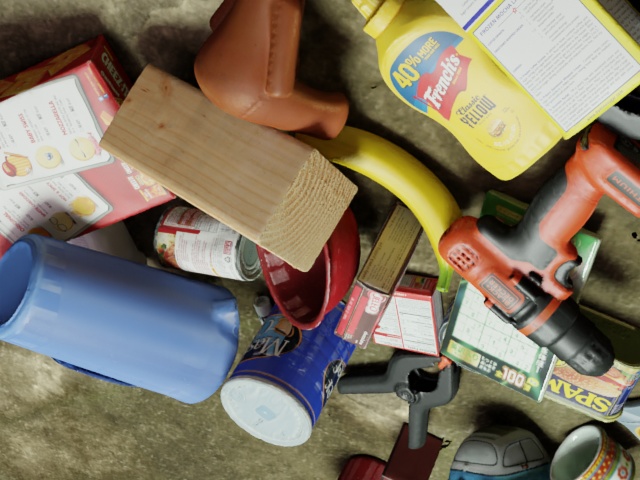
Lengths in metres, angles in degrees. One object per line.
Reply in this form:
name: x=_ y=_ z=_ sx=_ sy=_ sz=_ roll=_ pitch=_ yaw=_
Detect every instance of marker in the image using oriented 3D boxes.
marker: x=-0.050 y=0.113 z=1.222 sx=0.020 sy=0.020 sz=0.121 roll=6 pitch=134 yaw=28

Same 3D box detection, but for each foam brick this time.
foam brick: x=0.103 y=0.264 z=1.235 sx=0.051 sy=0.078 sz=0.053 roll=22 pitch=141 yaw=9

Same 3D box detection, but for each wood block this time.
wood block: x=-0.083 y=-0.065 z=0.935 sx=0.206 sy=0.090 sz=0.090 roll=30 pitch=177 yaw=32

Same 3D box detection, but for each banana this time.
banana: x=0.067 y=-0.046 z=0.949 sx=0.198 sy=0.069 sz=0.037 roll=46 pitch=164 yaw=1

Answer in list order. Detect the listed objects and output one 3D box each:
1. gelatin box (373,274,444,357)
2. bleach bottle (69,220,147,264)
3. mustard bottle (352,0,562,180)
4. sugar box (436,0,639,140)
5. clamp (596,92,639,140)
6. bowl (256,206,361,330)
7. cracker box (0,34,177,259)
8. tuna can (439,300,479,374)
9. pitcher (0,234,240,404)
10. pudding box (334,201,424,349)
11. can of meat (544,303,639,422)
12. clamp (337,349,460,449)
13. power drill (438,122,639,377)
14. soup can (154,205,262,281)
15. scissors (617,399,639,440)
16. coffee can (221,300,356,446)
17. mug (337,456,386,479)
gelatin box: x=0.087 y=0.073 z=1.086 sx=0.073 sy=0.030 sz=0.089 roll=9 pitch=135 yaw=23
bleach bottle: x=-0.278 y=-0.055 z=1.163 sx=0.103 sy=0.068 sz=0.251 roll=2 pitch=129 yaw=25
mustard bottle: x=0.105 y=-0.135 z=0.838 sx=0.191 sy=0.058 sz=0.096 roll=38 pitch=139 yaw=-6
sugar box: x=0.154 y=-0.166 z=0.758 sx=0.176 sy=0.048 sz=0.093 roll=49 pitch=135 yaw=2
clamp: x=0.274 y=-0.106 z=0.775 sx=0.210 sy=0.036 sz=0.165 roll=30 pitch=141 yaw=7
bowl: x=-0.007 y=0.001 z=1.016 sx=0.162 sy=0.055 sz=0.162 roll=38 pitch=135 yaw=53
cracker box: x=-0.268 y=-0.085 z=1.061 sx=0.214 sy=0.072 sz=0.164 roll=-20 pitch=121 yaw=16
tuna can: x=0.162 y=0.095 z=1.057 sx=0.086 sy=0.033 sz=0.086 roll=18 pitch=140 yaw=16
pitcher: x=-0.218 y=0.085 z=1.105 sx=0.242 sy=0.149 sz=0.145 roll=23 pitch=180 yaw=-37
pudding box: x=0.058 y=0.033 z=0.997 sx=0.039 sy=0.113 sz=0.090 roll=25 pitch=141 yaw=3
can of meat: x=0.251 y=0.113 z=1.002 sx=0.102 sy=0.057 sz=0.084 roll=23 pitch=137 yaw=11
clamp: x=0.105 y=0.167 z=1.163 sx=0.120 sy=0.039 sz=0.172 roll=40 pitch=140 yaw=-12
power drill: x=0.215 y=0.010 z=0.875 sx=0.184 sy=0.057 sz=0.188 roll=40 pitch=124 yaw=-2
soup can: x=-0.112 y=0.003 z=1.111 sx=0.102 sy=0.068 sz=0.068 roll=8 pitch=135 yaw=25
scissors: x=0.294 y=0.157 z=1.051 sx=0.202 sy=0.016 sz=0.096 roll=28 pitch=138 yaw=5
coffee can: x=-0.029 y=0.132 z=1.133 sx=0.103 sy=0.140 sz=0.103 roll=18 pitch=138 yaw=16
mug: x=0.064 y=0.330 z=1.324 sx=0.117 sy=0.081 sz=0.093 roll=37 pitch=140 yaw=-5
